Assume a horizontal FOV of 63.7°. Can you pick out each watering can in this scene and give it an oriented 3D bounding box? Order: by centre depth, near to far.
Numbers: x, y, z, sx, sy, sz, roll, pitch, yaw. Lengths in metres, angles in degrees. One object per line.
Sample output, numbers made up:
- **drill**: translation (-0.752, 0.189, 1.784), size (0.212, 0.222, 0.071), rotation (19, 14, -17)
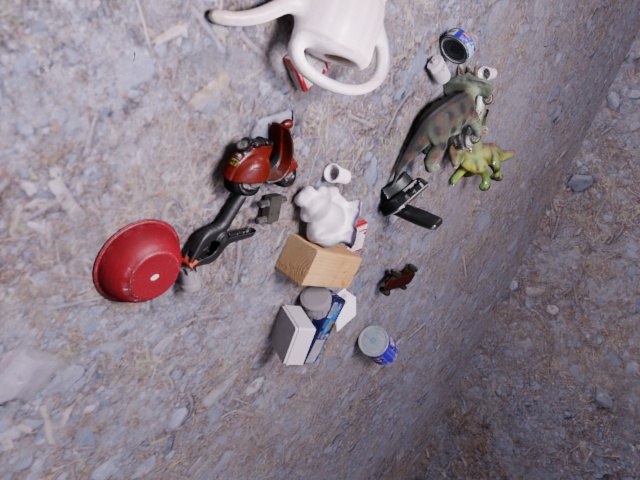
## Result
- **watering can**: translation (-0.001, -0.380, 0.861), size (0.346, 0.224, 0.104), rotation (16, 1, -36)

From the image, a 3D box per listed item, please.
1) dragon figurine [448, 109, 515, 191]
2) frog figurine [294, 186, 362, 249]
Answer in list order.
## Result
- **dragon figurine**: translation (0.531, -0.305, 1.668), size (0.123, 0.237, 0.416), rotation (23, 44, 38)
- **frog figurine**: translation (0.004, -0.058, 1.162), size (0.158, 0.137, 0.124), rotation (20, 5, -24)
